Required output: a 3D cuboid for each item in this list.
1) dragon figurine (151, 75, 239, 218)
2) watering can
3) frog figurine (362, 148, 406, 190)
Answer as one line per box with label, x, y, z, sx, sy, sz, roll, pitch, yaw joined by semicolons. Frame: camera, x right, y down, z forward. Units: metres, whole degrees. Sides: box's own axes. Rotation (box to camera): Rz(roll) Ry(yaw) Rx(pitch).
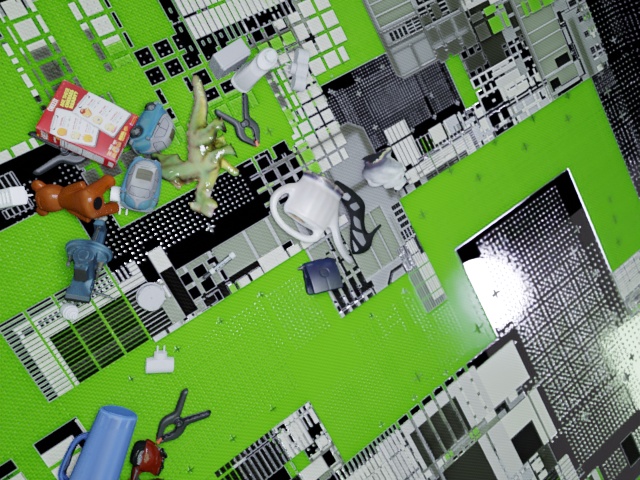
dragon figurine;-0.386;-0.264;1.537;0.244;0.121;0.410;-25;90;-12
watering can;0.005;-0.085;1.682;0.345;0.104;0.226;32;79;-16
frog figurine;0.226;-0.223;1.771;0.136;0.125;0.157;-29;113;14
